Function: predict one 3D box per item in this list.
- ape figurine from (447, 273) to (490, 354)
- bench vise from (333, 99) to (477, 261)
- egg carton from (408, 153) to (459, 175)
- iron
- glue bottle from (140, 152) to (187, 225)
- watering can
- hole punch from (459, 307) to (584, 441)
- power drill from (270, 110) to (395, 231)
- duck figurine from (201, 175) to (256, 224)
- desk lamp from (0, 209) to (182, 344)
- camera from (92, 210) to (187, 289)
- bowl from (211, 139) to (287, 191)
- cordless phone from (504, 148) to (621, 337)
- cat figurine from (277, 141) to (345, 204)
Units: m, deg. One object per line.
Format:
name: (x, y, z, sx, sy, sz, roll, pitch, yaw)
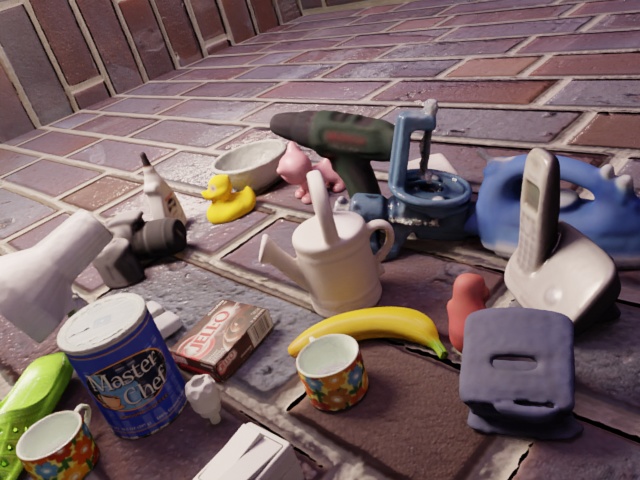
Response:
ape figurine: (0.174, 0.078, 0.644, 0.076, 0.092, 0.077, -30, 31, -23)
bench vise: (0.119, -0.079, 0.814, 0.207, 0.220, 0.121, -19, 29, -5)
egg carton: (0.180, -0.088, 0.956, 0.107, 0.069, 0.150, -16, 29, 2)
iron: (0.317, -0.050, 0.743, 0.257, 0.142, 0.119, 10, 39, 40)
glue bottle: (-0.311, -0.090, 1.108, 0.037, 0.173, 0.078, -10, 29, 13)
watering can: (0.007, 0.004, 0.754, 0.173, 0.194, 0.100, -26, 30, -17)
hole punch: (0.192, 0.126, 0.550, 0.108, 0.091, 0.101, -2, 32, 24)
power drill: (0.038, -0.113, 0.930, 0.228, 0.209, 0.076, 2, 34, 30)
duck figurine: (-0.184, -0.090, 1.132, 0.104, 0.086, 0.077, -21, 29, -8)
desk lamp: (-0.329, 0.079, 0.777, 0.204, 0.214, 0.117, -35, 34, -31)
camera: (-0.321, 0.001, 1.028, 0.136, 0.101, 0.143, -10, 29, 12)
bowl: (-0.143, -0.151, 1.231, 0.167, 0.075, 0.167, -13, 29, 7)
cordless phone: (0.263, 0.000, 0.636, 0.094, 0.185, 0.147, -19, 29, -4)
cat figurine: (-0.024, -0.137, 1.099, 0.128, 0.118, 0.067, -24, 30, -14)
